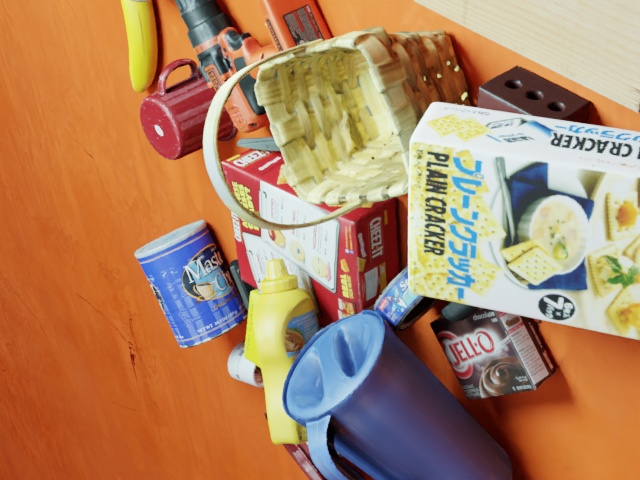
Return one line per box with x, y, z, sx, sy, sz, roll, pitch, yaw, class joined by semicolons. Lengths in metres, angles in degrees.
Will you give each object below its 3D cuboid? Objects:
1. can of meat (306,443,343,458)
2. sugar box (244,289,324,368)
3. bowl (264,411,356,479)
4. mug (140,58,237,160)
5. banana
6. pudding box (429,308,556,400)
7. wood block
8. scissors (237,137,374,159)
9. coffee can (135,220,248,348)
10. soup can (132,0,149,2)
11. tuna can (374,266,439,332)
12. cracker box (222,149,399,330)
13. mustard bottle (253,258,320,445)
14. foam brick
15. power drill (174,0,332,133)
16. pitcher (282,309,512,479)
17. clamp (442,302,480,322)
0.016;0.212;1.303;0.102;0.083;0.057;49;146;16;can of meat
-0.013;0.127;1.228;0.176;0.048;0.093;26;119;42;sugar box
-0.002;0.270;1.374;0.162;0.055;0.162;50;168;15;bowl
-0.159;-0.155;1.251;0.093;0.081;0.117;27;135;40;mug
-0.222;-0.264;1.298;0.070;0.037;0.198;-133;32;-53;banana
0.169;0.107;1.054;0.114;0.039;0.090;-25;93;57;pudding box
0.176;-0.186;0.769;0.206;0.090;0.091;35;141;32;wood block
-0.018;-0.118;1.134;0.202;0.016;0.096;22;127;34;scissors
-0.169;0.058;1.414;0.103;0.102;0.140;-11;107;56;coffee can
-0.185;-0.310;1.177;0.102;0.068;0.068;-16;102;57;soup can
0.096;0.052;1.067;0.034;0.086;0.086;47;145;16;tuna can
-0.008;0.001;1.182;0.214;0.072;0.164;27;135;41;cracker box
-0.032;0.115;1.140;0.058;0.096;0.191;-7;95;29;mustard bottle
0.173;-0.098;0.876;0.078;0.052;0.051;35;140;33;foam brick
-0.072;-0.213;1.114;0.188;0.057;0.184;-11;110;59;power drill
0.083;0.200;1.084;0.242;0.149;0.145;44;176;-24;pitcher
0.169;0.025;0.969;0.172;0.039;0.120;11;107;51;clamp
